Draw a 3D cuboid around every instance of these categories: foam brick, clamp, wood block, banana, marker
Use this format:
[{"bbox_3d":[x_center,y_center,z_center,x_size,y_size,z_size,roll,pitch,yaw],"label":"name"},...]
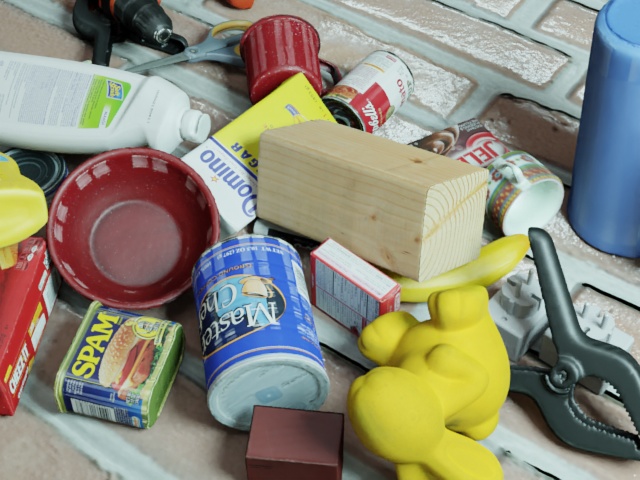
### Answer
[{"bbox_3d":[-0.019,0.173,0.876,0.078,0.053,0.051,5,48,5],"label":"foam brick"},{"bbox_3d":[0.208,0.101,0.897,0.210,0.165,0.036,35,18,20],"label":"clamp"},{"bbox_3d":[-0.236,-0.255,1.281,0.120,0.039,0.171,-12,50,-24],"label":"clamp"},{"bbox_3d":[0.044,-0.043,0.998,0.206,0.090,0.090,22,28,39],"label":"wood block"},{"bbox_3d":[0.108,0.026,1.010,0.197,0.037,0.069,-1,66,-6],"label":"banana"},{"bbox_3d":[-0.007,0.001,1.054,0.121,0.020,0.020,15,50,14],"label":"marker"}]

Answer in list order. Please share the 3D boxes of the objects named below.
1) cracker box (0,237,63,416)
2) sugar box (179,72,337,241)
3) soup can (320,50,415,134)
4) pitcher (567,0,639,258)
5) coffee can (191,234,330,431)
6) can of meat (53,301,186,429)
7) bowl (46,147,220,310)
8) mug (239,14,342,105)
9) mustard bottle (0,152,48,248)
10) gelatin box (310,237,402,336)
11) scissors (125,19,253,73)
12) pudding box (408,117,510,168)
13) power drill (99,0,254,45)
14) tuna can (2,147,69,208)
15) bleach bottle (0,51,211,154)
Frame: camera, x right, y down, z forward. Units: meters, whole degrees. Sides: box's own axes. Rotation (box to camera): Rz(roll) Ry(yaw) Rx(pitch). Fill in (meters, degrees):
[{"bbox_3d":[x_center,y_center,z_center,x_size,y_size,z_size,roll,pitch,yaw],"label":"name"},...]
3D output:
[{"bbox_3d":[-0.361,0.068,0.967,0.214,0.072,0.164,4,47,5],"label":"cracker box"},{"bbox_3d":[-0.060,-0.087,1.089,0.176,0.048,0.093,-42,100,-32],"label":"sugar box"},{"bbox_3d":[0.049,-0.153,1.161,0.069,0.068,0.102,27,53,23],"label":"soup can"},{"bbox_3d":[0.306,-0.100,0.989,0.149,0.243,0.144,28,57,31],"label":"pitcher"},{"bbox_3d":[-0.054,0.080,0.928,0.102,0.103,0.140,-8,48,-6],"label":"coffee can"},{"bbox_3d":[-0.173,0.111,0.935,0.084,0.057,0.102,12,50,8],"label":"can of meat"},{"bbox_3d":[-0.176,-0.005,1.018,0.162,0.055,0.162,2,72,-6],"label":"bowl"},{"bbox_3d":[-0.030,-0.186,1.187,0.117,0.093,0.081,11,49,-23],"label":"mug"},{"bbox_3d":[-0.331,-0.050,1.017,0.096,0.058,0.192,-18,29,-24],"label":"mustard bottle"},{"bbox_3d":[0.032,0.049,0.974,0.089,0.073,0.030,33,56,27],"label":"gelatin box"},{"bbox_3d":[-0.127,-0.206,1.222,0.096,0.016,0.201,32,44,18],"label":"scissors"},{"bbox_3d":[0.141,-0.073,1.105,0.113,0.039,0.090,-24,52,-19],"label":"pudding box"},{"bbox_3d":[-0.172,-0.300,1.278,0.187,0.057,0.185,-17,49,-34],"label":"power drill"},{"bbox_3d":[-0.302,-0.060,1.107,0.086,0.034,0.086,-1,48,0],"label":"tuna can"},{"bbox_3d":[-0.230,-0.124,1.066,0.251,0.068,0.102,12,84,18],"label":"bleach bottle"}]
